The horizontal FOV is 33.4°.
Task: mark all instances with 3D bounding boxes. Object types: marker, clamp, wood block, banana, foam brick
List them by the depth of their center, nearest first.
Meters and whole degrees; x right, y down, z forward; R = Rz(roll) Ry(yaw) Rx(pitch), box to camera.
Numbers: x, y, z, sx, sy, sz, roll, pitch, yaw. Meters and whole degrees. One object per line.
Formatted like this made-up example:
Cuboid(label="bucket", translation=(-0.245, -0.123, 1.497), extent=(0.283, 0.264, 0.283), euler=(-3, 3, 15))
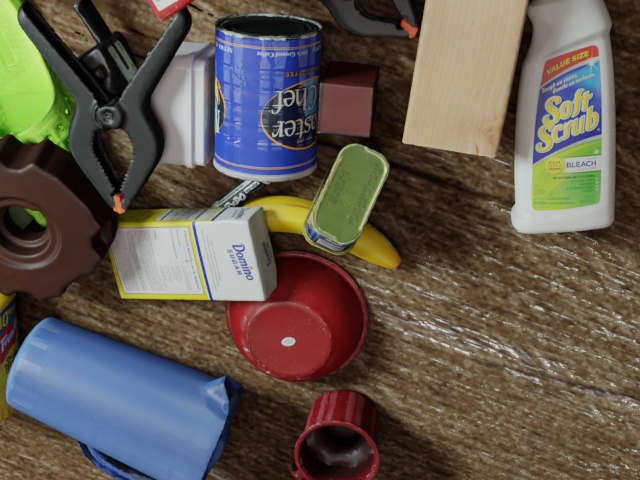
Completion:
Cuboid(label="wood block", translation=(0.139, -0.192, 0.982), extent=(0.091, 0.090, 0.206), euler=(9, 115, 4))
Cuboid(label="clamp", translation=(0.027, -0.255, 1.000), extent=(0.171, 0.039, 0.120), euler=(27, 119, 0))
Cuboid(label="clamp", translation=(-0.187, -0.127, 1.008), extent=(0.165, 0.036, 0.210), euler=(-3, 114, 13))
Cuboid(label="foam brick", translation=(0.028, -0.136, 1.030), extent=(0.051, 0.078, 0.053), euler=(5, 116, 5))
Cuboid(label="marker", translation=(-0.087, -0.044, 1.105), extent=(0.121, 0.020, 0.020), euler=(-34, 105, 35))
Cuboid(label="banana", translation=(-0.011, -0.012, 1.115), extent=(0.198, 0.037, 0.070), euler=(8, 136, 7))

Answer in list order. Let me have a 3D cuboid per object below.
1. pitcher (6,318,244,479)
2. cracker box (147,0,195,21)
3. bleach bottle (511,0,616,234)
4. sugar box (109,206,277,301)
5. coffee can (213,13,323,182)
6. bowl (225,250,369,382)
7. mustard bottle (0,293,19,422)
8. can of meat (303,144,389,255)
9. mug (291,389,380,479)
Cuboid(label="pitcher", translation=(-0.219, 0.188, 1.184), extent=(0.243, 0.145, 0.149), euler=(23, 75, 2))
Cuboid(label="cracker box", translation=(-0.130, -0.292, 0.912), extent=(0.072, 0.213, 0.164), euler=(-27, 107, 16))
Cuboid(label="bleach bottle", translation=(0.226, -0.134, 1.010), extent=(0.102, 0.068, 0.251), euler=(-4, 110, 9))
Cuboid(label="sugar box", translation=(-0.136, 0.014, 1.119), extent=(0.176, 0.048, 0.093), euler=(-1, 115, 21))
Cuboid(label="coffee can", translation=(-0.051, -0.138, 1.027), extent=(0.103, 0.102, 0.140), euler=(5, 114, 6))
Cuboid(label="bowl", translation=(-0.029, 0.095, 1.151), extent=(0.162, 0.055, 0.162), euler=(3, 114, 8))
Cuboid(label="mustard bottle", translation=(-0.367, 0.103, 1.183), extent=(0.058, 0.096, 0.192), euler=(6, 113, 6))
Cuboid(label="can of meat", translation=(0.026, -0.040, 1.046), extent=(0.057, 0.084, 0.102), euler=(25, 84, -2))
Cuboid(label="mug", translation=(0.015, 0.226, 1.186), extent=(0.117, 0.081, 0.093), euler=(-40, 102, 21))
